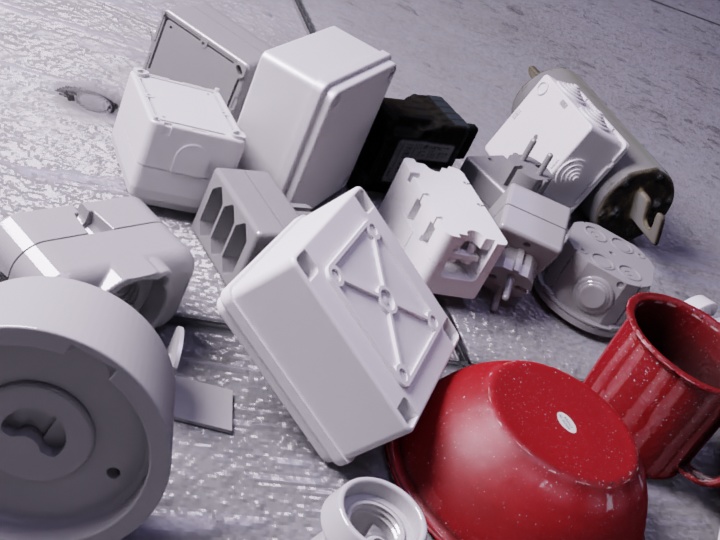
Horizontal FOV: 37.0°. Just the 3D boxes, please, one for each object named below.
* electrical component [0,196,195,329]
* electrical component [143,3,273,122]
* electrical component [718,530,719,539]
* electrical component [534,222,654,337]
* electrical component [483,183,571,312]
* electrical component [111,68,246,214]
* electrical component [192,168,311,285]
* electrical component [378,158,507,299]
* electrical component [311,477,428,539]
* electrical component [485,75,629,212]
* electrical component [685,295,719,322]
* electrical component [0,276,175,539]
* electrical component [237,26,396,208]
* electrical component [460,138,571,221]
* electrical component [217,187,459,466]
[{"bbox_3d":[-0.135,0.005,0.543,0.059,0.053,0.095,43,34,24],"label":"electrical component"},{"bbox_3d":[-0.111,-0.152,0.789,0.096,0.061,0.061,36,32,13],"label":"electrical component"},{"bbox_3d":[0.286,0.121,0.639,0.105,0.060,0.186,28,48,2],"label":"electrical component"},{"bbox_3d":[0.171,0.007,0.784,0.080,0.051,0.080,20,31,-13],"label":"electrical component"},{"bbox_3d":[0.105,-0.007,0.748,0.047,0.065,0.076,23,60,-7],"label":"electrical component"},{"bbox_3d":[-0.120,-0.083,0.686,0.062,0.061,0.096,10,27,-27],"label":"electrical component"},{"bbox_3d":[-0.051,-0.023,0.657,0.077,0.047,0.065,1,40,-38],"label":"electrical component"},{"bbox_3d":[0.052,-0.026,0.734,0.050,0.055,0.089,9,35,-28],"label":"electrical component"},{"bbox_3d":[-0.001,0.124,0.468,0.048,0.055,0.066,39,32,18],"label":"electrical component"},{"bbox_3d":[0.160,-0.102,0.894,0.048,0.099,0.099,21,29,-37],"label":"electrical component"},{"bbox_3d":[0.252,0.052,0.787,0.066,0.048,0.055,-5,51,-42],"label":"electrical component"},{"bbox_3d":[-0.126,0.054,0.430,0.108,0.108,0.060,21,25,-12],"label":"electrical component"},{"bbox_3d":[-0.036,-0.098,0.722,0.056,0.108,0.109,31,31,11],"label":"electrical component"},{"bbox_3d":[0.123,-0.065,0.829,0.047,0.075,0.083,-8,45,-44],"label":"electrical component"},{"bbox_3d":[-0.007,0.027,0.568,0.108,0.056,0.108,56,29,-10],"label":"electrical component"}]
